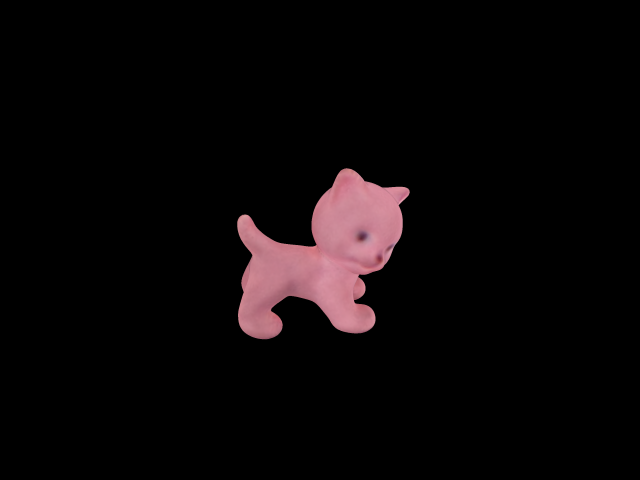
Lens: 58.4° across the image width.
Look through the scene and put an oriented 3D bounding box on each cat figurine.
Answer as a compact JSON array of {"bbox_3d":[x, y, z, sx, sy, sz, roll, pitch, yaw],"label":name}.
[{"bbox_3d":[0.004,0.001,0.400,0.128,0.118,0.067,-4,29,-6],"label":"cat figurine"}]
